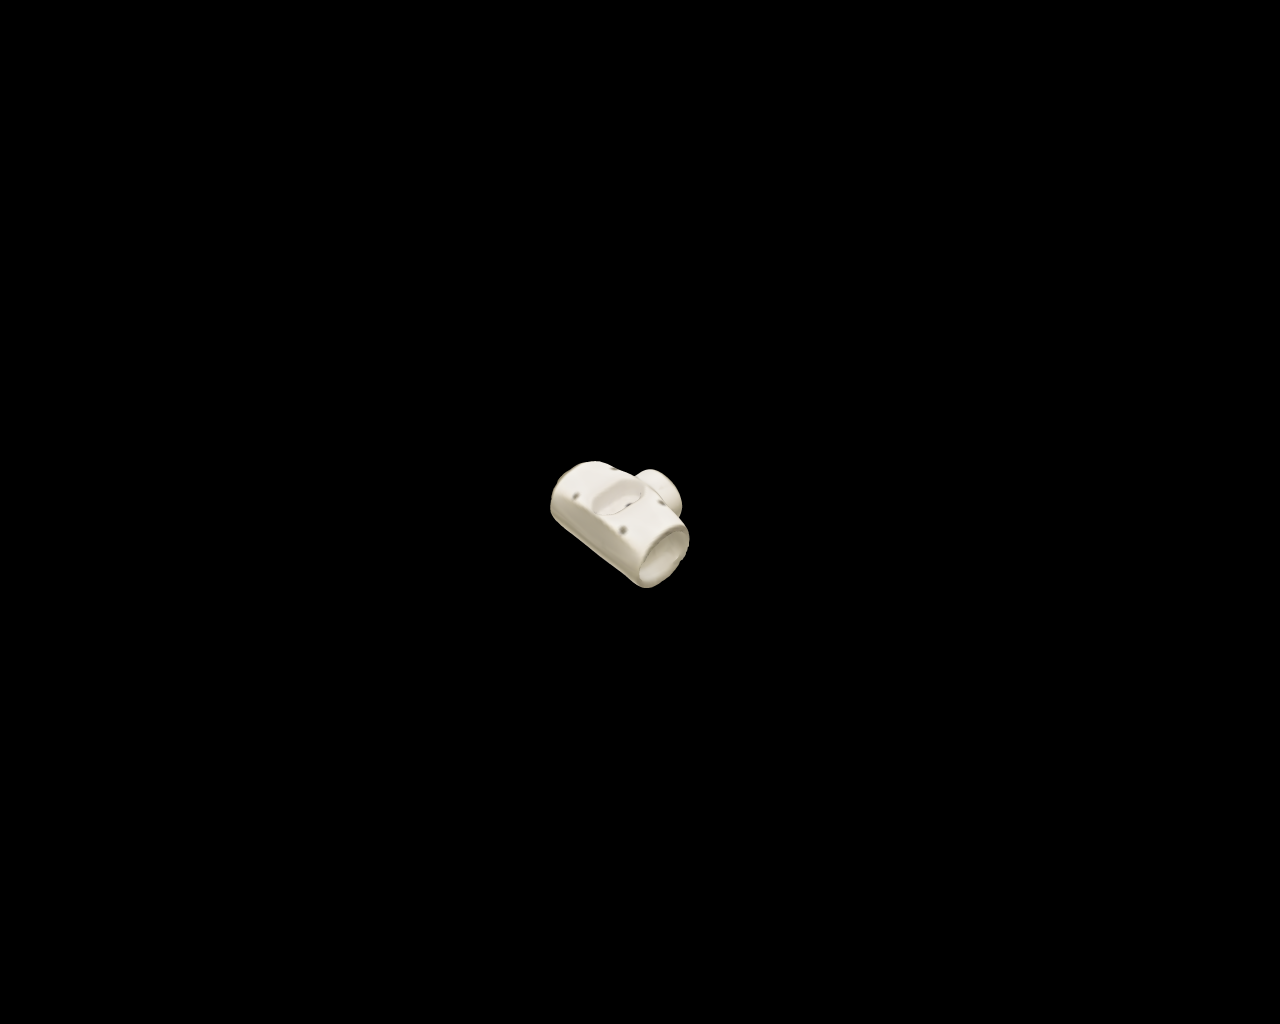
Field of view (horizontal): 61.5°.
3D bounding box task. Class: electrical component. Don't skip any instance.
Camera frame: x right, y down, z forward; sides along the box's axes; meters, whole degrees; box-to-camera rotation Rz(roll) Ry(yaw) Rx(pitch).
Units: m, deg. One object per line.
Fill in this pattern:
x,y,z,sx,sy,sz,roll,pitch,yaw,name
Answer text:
0.001,-0.003,0.650,0.079,0.043,0.077,-33,54,-29,electrical component
